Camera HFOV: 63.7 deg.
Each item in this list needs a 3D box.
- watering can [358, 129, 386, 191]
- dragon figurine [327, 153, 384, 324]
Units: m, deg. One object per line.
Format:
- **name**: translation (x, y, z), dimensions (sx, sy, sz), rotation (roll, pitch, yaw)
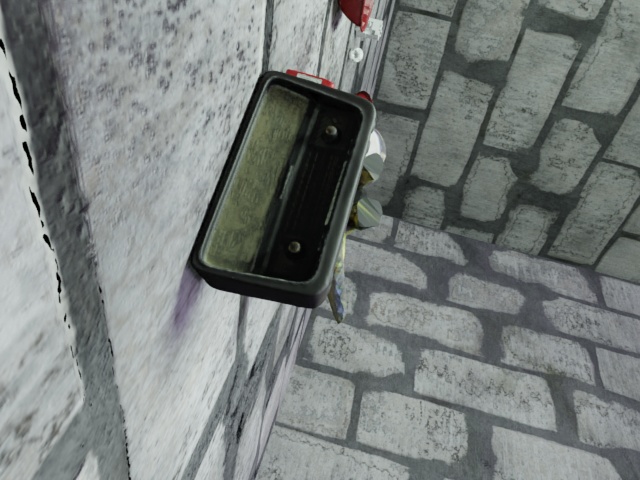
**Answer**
- **watering can**: translation (0.037, -0.135, 1.142), dimensions (0.226, 0.105, 0.342), rotation (-14, 129, -55)
- **dragon figurine**: translation (0.003, -0.045, 0.902), dimensions (0.239, 0.122, 0.418), rotation (138, -37, -62)
